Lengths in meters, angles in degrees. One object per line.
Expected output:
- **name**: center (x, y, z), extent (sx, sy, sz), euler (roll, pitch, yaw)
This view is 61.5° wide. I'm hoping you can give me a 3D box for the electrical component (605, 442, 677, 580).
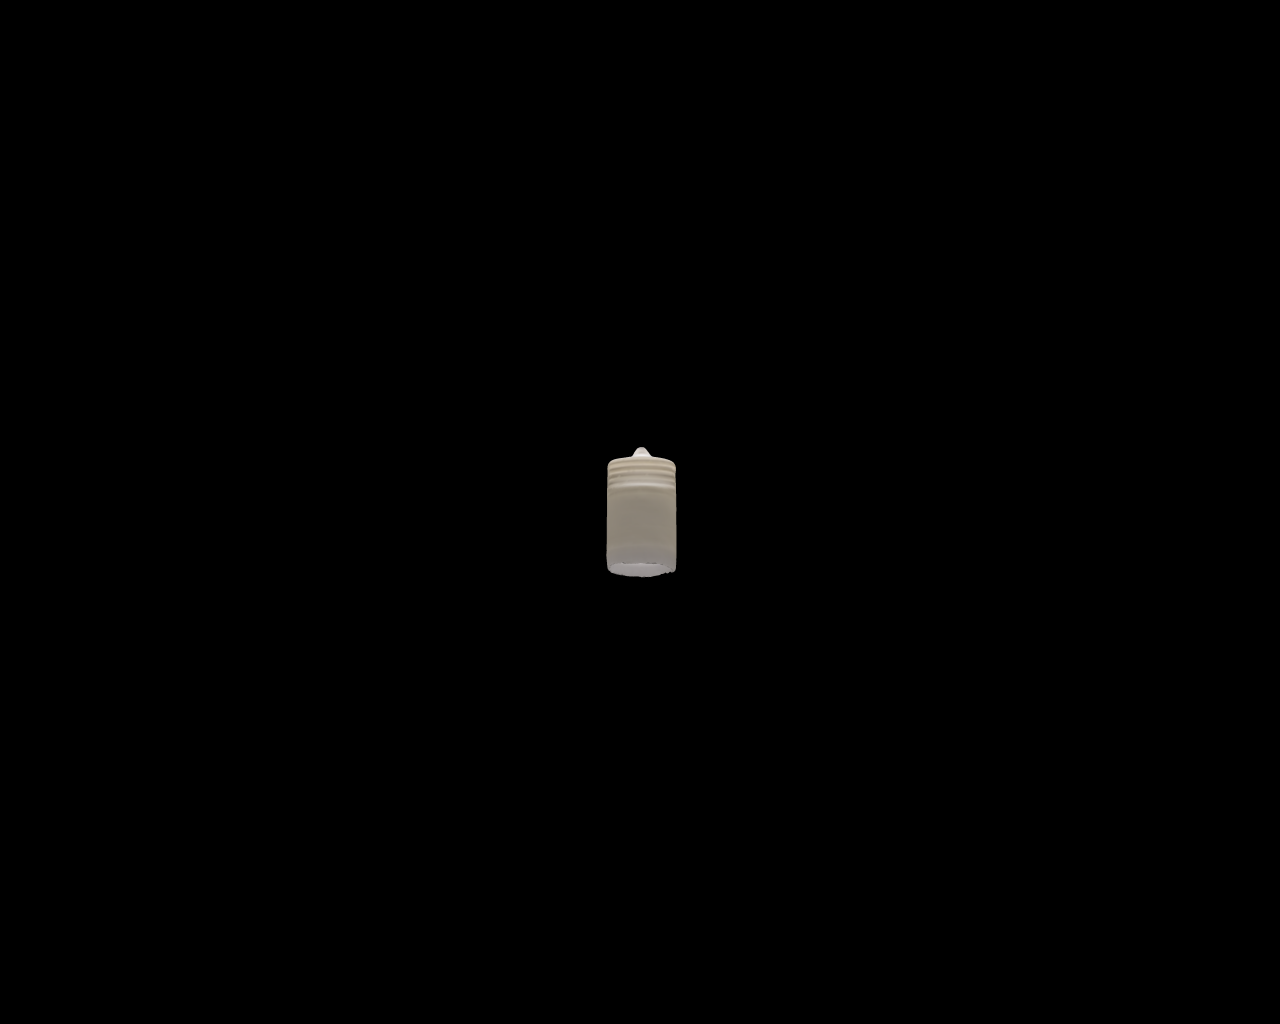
- **electrical component**: center (0.001, -0.003, 0.650), extent (0.043, 0.081, 0.043), euler (0, -15, 0)
